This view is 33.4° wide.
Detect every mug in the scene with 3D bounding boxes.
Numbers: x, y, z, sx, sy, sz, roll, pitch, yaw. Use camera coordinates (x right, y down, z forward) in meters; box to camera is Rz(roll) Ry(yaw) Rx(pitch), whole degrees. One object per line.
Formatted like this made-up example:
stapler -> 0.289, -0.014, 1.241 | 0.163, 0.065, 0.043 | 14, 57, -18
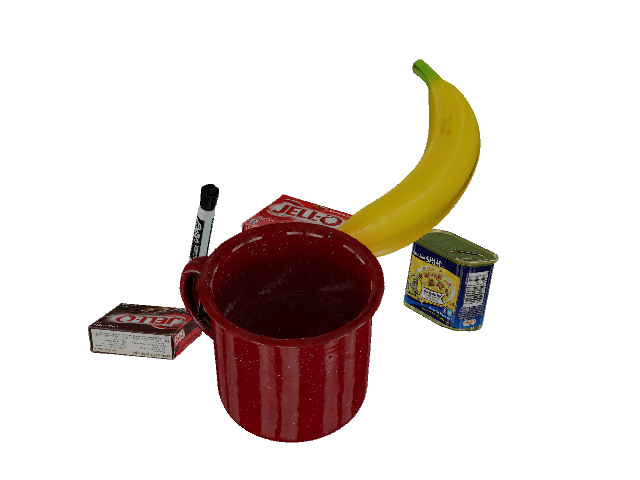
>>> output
mug -> -0.025, 0.046, 0.560 | 0.117, 0.081, 0.093 | 20, 44, 22

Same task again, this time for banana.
banana -> 0.068, -0.047, 0.728 | 0.070, 0.197, 0.037 | 17, -41, 10

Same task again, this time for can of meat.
can of meat -> 0.140, 0.044, 1.169 | 0.057, 0.084, 0.102 | -6, 22, -36

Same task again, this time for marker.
marker -> -0.123, -0.014, 1.121 | 0.020, 0.020, 0.121 | 0, -43, -16

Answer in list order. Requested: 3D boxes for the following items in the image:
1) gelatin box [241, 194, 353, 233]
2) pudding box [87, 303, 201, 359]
gelatin box -> -0.014, -0.006, 0.938 | 0.089, 0.030, 0.073 | 18, 30, 22
pudding box -> -0.212, 0.110, 1.301 | 0.114, 0.039, 0.090 | 1, 15, 16
